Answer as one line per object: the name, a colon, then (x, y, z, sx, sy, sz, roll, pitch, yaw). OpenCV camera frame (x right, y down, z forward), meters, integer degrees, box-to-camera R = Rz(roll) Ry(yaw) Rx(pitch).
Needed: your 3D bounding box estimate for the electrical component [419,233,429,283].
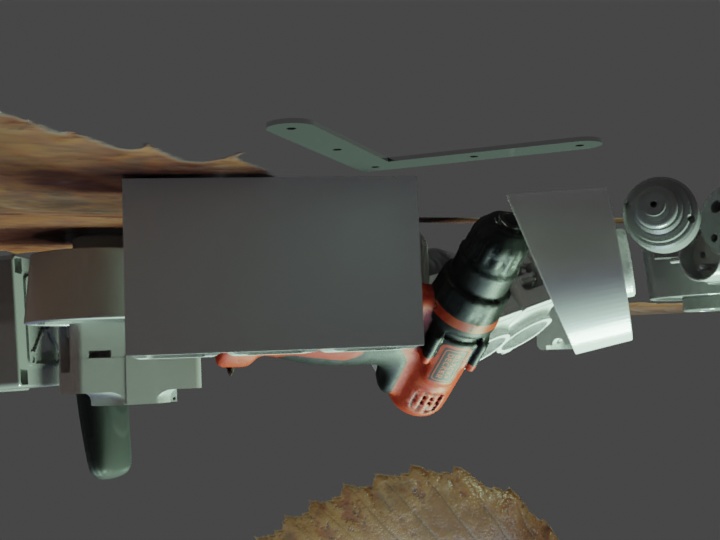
electrical component: (0.000, 0.000, 0.801, 0.095, 0.053, 0.059, -2, 175, -5)

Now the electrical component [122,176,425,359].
electrical component: (-0.047, 0.000, 0.567, 0.150, 0.089, 0.062, -1, 175, -10)

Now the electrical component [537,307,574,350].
electrical component: (0.218, 0.037, 1.121, 0.050, 0.089, 0.056, -6, 174, 37)

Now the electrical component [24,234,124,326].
electrical component: (-0.182, 0.007, 0.761, 0.108, 0.060, 0.108, -2, 175, 0)

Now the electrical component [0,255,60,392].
electrical component: (-0.288, 0.046, 0.896, 0.056, 0.108, 0.109, -5, 175, 7)

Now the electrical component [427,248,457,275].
electrical component: (0.063, 0.001, 0.923, 0.040, 0.040, 0.078, -4, 175, 23)

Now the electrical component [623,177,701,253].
electrical component: (0.165, -0.031, 0.590, 0.040, 0.040, 0.078, -4, 175, 20)

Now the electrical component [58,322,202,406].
electrical component: (-0.160, 0.065, 0.749, 0.089, 0.055, 0.050, 0, 174, -28)

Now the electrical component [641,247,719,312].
electrical component: (0.314, 0.007, 0.981, 0.108, 0.060, 0.108, -2, 175, 0)

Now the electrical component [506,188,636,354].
electrical component: (0.125, -0.001, 0.627, 0.064, 0.099, 0.099, -9, 174, 12)

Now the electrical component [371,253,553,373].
electrical component: (0.086, 0.043, 0.897, 0.150, 0.061, 0.089, -17, 157, -35)

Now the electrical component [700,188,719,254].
electrical component: (0.235, -0.028, 0.634, 0.055, 0.045, 0.045, 1, 174, -31)

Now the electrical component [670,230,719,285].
electrical component: (0.286, -0.010, 0.864, 0.077, 0.044, 0.079, 0, 175, -30)
